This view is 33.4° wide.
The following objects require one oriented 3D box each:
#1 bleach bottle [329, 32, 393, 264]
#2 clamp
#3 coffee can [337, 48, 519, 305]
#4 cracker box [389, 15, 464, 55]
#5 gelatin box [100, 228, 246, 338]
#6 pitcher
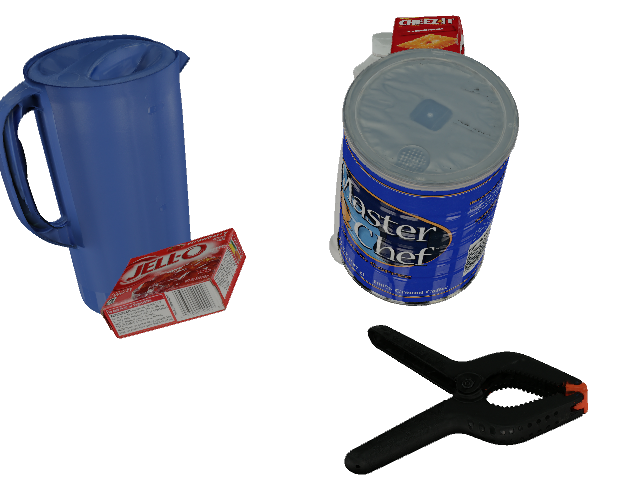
[{"bbox_3d":[0.061,-0.099,1.162,0.102,0.251,0.068,-4,25,-7],"label":"bleach bottle"},{"bbox_3d":[0.124,0.144,0.933,0.210,0.036,0.164,3,44,19],"label":"clamp"},{"bbox_3d":[0.063,-0.037,0.677,0.103,0.103,0.140,0,-32,0],"label":"coffee can"},{"bbox_3d":[0.099,-0.095,0.961,0.072,0.164,0.213,-1,27,8],"label":"cracker box"},{"bbox_3d":[-0.104,0.030,0.760,0.089,0.030,0.073,-16,25,17],"label":"gelatin box"},{"bbox_3d":[-0.189,-0.051,0.960,0.149,0.243,0.145,-1,29,5],"label":"pitcher"}]
